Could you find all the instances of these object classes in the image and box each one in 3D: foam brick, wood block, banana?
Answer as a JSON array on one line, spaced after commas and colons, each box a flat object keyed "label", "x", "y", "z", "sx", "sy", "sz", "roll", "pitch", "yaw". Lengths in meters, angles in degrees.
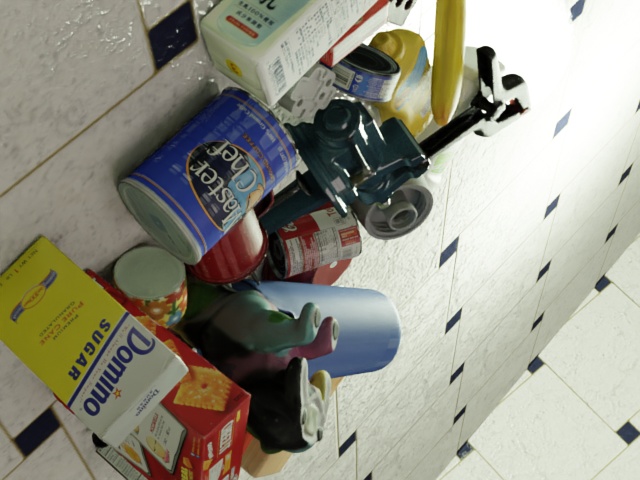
[{"label": "foam brick", "x": 0.064, "y": -0.259, "z": 1.101, "sx": 0.078, "sy": 0.051, "sz": 0.053, "roll": -6, "pitch": 129, "yaw": -61}, {"label": "wood block", "x": -0.052, "y": 0.229, "z": 1.532, "sx": 0.206, "sy": 0.091, "sz": 0.090, "roll": -57, "pitch": 157, "yaw": 9}, {"label": "banana", "x": 0.148, "y": -0.231, "z": 1.246, "sx": 0.069, "sy": 0.037, "sz": 0.198, "roll": -5, "pitch": 98, "yaw": -69}]

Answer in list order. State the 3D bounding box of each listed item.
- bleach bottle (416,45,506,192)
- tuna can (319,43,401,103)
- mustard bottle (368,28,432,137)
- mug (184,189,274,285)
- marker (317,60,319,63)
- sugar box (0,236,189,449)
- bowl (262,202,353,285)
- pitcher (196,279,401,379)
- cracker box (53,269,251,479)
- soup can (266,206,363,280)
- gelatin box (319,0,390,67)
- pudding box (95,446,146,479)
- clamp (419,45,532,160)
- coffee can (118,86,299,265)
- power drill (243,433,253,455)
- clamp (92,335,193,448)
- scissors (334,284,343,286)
[{"label": "bleach bottle", "x": 0.155, "y": -0.138, "z": 1.440, "sx": 0.102, "sy": 0.068, "sz": 0.251, "roll": -16, "pitch": 140, "yaw": -51}, {"label": "tuna can", "x": 0.041, "y": -0.180, "z": 1.128, "sx": 0.085, "sy": 0.086, "sz": 0.034, "roll": -21, "pitch": 140, "yaw": -52}, {"label": "mustard bottle", "x": 0.092, "y": -0.191, "z": 1.243, "sx": 0.096, "sy": 0.058, "sz": 0.191, "roll": -61, "pitch": 158, "yaw": -7}, {"label": "mug", "x": -0.096, "y": -0.021, "z": 1.087, "sx": 0.117, "sy": 0.093, "sz": 0.081, "roll": -35, "pitch": 148, "yaw": -13}, {"label": "marker", "x": -0.011, "y": -0.184, "z": 1.107, "sx": 0.020, "sy": 0.020, "sz": 0.121, "roll": -33, "pitch": 150, "yaw": -39}, {"label": "sugar box", "x": -0.207, "y": 0.085, "z": 0.913, "sx": 0.093, "sy": 0.176, "sz": 0.048, "roll": -48, "pitch": 156, "yaw": -12}, {"label": "bowl", "x": 0.000, "y": 0.015, "z": 1.370, "sx": 0.162, "sy": 0.055, "sz": 0.162, "roll": -41, "pitch": 155, "yaw": -25}, {"label": "pitcher", "x": -0.024, "y": 0.115, "z": 1.309, "sx": 0.242, "sy": 0.149, "sz": 0.145, "roll": 3, "pitch": 116, "yaw": -44}, {"label": "cracker box", "x": -0.169, "y": 0.150, "z": 1.033, "sx": 0.072, "sy": 0.214, "sz": 0.164, "roll": -39, "pitch": 154, "yaw": -34}, {"label": "soup can", "x": -0.008, "y": 0.002, "z": 1.271, "sx": 0.102, "sy": 0.068, "sz": 0.068, "roll": -16, "pitch": 143, "yaw": -20}, {"label": "gelatin box", "x": 0.013, "y": -0.217, "z": 1.035, "sx": 0.089, "sy": 0.073, "sz": 0.030, "roll": -42, "pitch": 155, "yaw": -24}, {"label": "pudding box", "x": -0.195, "y": 0.247, "z": 1.254, "sx": 0.090, "sy": 0.114, "sz": 0.039, "roll": -55, "pitch": 160, "yaw": 6}, {"label": "clamp", "x": 0.206, "y": -0.164, "z": 1.361, "sx": 0.165, "sy": 0.036, "sz": 0.209, "roll": -54, "pitch": 155, "yaw": 20}, {"label": "coffee can", "x": -0.103, "y": -0.061, "z": 1.000, "sx": 0.140, "sy": 0.103, "sz": 0.103, "roll": -45, "pitch": 156, "yaw": -19}, {"label": "power drill", "x": -0.090, "y": 0.207, "z": 1.399, "sx": 0.184, "sy": 0.057, "sz": 0.187, "roll": -61, "pitch": 177, "yaw": 16}, {"label": "clamp", "x": -0.203, "y": 0.162, "z": 1.214, "sx": 0.171, "sy": 0.039, "sz": 0.120, "roll": -38, "pitch": 162, "yaw": -36}, {"label": "scissors", "x": -0.037, "y": 0.084, "z": 1.401, "sx": 0.096, "sy": 0.016, "sz": 0.201, "roll": -25, "pitch": 170, "yaw": 27}]
